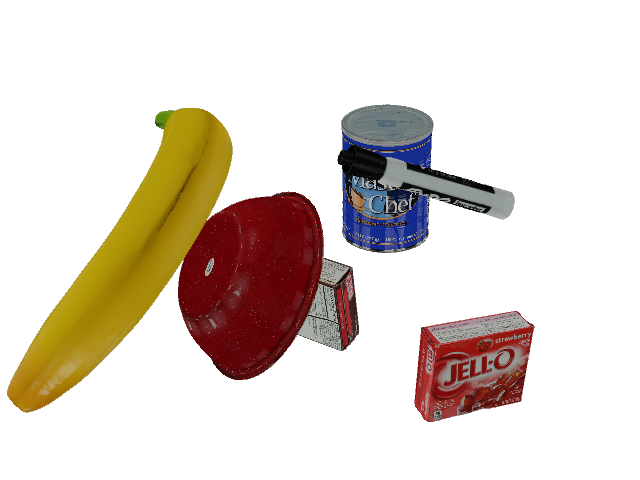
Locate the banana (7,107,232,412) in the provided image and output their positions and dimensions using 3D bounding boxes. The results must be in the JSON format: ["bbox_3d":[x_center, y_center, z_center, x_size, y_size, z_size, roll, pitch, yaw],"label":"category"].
[{"bbox_3d":[-0.084,-0.004,0.514,0.037,0.197,0.070,39,-43,-20],"label":"banana"}]

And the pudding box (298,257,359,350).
[{"bbox_3d":[-0.018,0.054,1.089,0.114,0.090,0.039,17,43,27],"label":"pudding box"}]

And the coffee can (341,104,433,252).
[{"bbox_3d":[0.075,-0.071,1.221,0.103,0.140,0.103,-1,30,0],"label":"coffee can"}]

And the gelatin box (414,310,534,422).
[{"bbox_3d":[0.120,0.099,0.842,0.089,0.073,0.030,-8,30,-21],"label":"gelatin box"}]

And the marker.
[{"bbox_3d":[0.067,-0.037,0.672,0.121,0.020,0.020,15,-5,-20],"label":"marker"}]

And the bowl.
[{"bbox_3d":[-0.068,0.028,0.858,0.055,0.162,0.162,22,-12,-33],"label":"bowl"}]
